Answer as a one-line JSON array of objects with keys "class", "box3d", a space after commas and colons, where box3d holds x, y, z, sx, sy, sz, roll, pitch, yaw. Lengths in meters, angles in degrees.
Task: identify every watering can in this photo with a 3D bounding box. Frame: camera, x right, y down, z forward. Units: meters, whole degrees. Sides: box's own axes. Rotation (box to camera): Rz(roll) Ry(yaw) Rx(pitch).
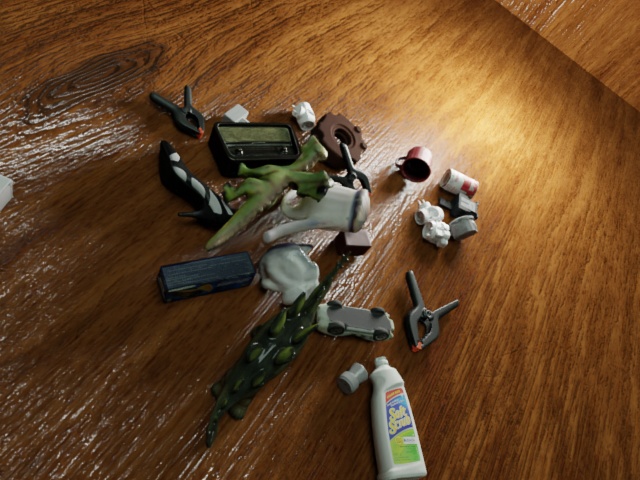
[{"class": "watering can", "box3d": [0.004, -0.064, 1.265, 0.224, 0.102, 0.355, 9, 31, 11]}]

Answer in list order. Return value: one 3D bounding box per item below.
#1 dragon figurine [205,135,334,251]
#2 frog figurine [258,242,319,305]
[{"class": "dragon figurine", "box3d": [-0.089, -0.116, 1.202, 0.120, 0.242, 0.420, 63, 32, -34]}, {"class": "frog figurine", "box3d": [-0.067, 0.090, 1.161, 0.137, 0.121, 0.162, -12, 69, 3]}]
